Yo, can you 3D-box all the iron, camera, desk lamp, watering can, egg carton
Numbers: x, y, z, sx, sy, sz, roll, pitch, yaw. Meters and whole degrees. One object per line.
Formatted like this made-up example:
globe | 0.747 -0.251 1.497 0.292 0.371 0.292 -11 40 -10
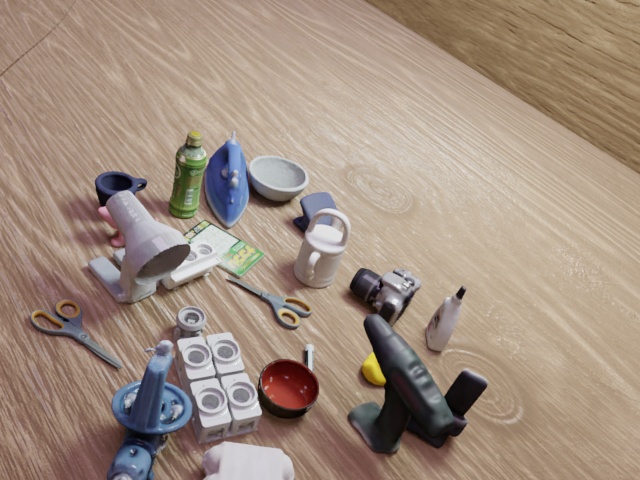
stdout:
iron | -0.226 -0.161 1.462 0.119 0.141 0.258 6 39 -18
camera | 0.150 0.108 1.329 0.136 0.101 0.143 32 38 15
desk lamp | -0.357 0.024 1.110 0.202 0.213 0.118 39 41 24
watering can | 0.010 0.004 1.318 0.101 0.194 0.172 12 38 -10
egg carton | -0.114 0.378 0.897 0.150 0.069 0.107 11 38 -11

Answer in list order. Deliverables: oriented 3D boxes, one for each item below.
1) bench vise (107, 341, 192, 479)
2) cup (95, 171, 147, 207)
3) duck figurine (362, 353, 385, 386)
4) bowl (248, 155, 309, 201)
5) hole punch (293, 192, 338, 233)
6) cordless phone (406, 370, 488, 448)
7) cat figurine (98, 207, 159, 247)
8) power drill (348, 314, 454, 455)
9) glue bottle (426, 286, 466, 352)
bench vise | -0.247 0.268 0.849 0.122 0.220 0.207 5 39 -19
cup | -0.457 -0.099 1.318 0.118 0.095 0.091 -16 49 -38
duck figurine | 0.139 0.243 1.168 0.105 0.086 0.077 -13 48 -36
bowl | -0.119 -0.156 1.560 0.167 0.075 0.167 13 37 -10
hole punch | 0.003 -0.062 1.484 0.109 0.091 0.100 -18 51 -39
cordless phone | 0.222 0.285 1.070 0.147 0.185 0.094 25 37 7
cat figurine | -0.412 -0.040 1.244 0.128 0.118 0.067 15 37 -6
power drill | 0.127 0.274 1.021 0.076 0.208 0.229 -17 50 -38
glue bottle | 0.282 0.164 1.259 0.037 0.173 0.078 13 37 -8
